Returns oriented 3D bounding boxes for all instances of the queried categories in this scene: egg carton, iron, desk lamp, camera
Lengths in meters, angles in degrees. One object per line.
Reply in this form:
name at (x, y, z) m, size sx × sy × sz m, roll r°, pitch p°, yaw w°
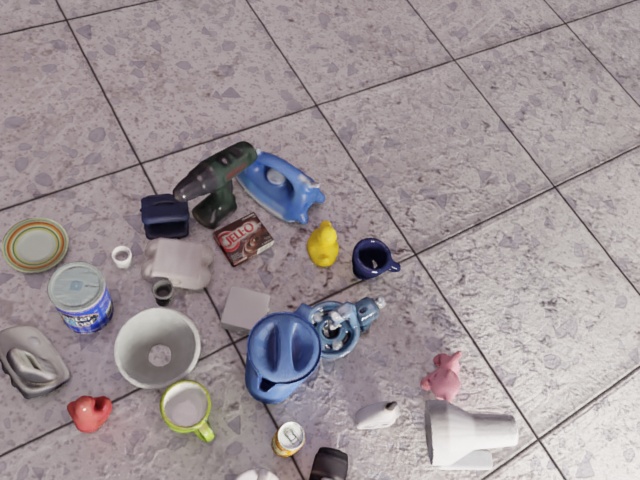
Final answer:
egg carton at (-0.309, 0.053, 1.250) m, size 0.150 × 0.069 × 0.107 m, roll 7°, pitch 62°, yaw -9°
iron at (-0.109, -0.155, 1.361) m, size 0.258 × 0.141 × 0.119 m, roll 33°, pitch 61°, yaw 5°
desk lamp at (0.281, 0.387, 1.131) m, size 0.203 × 0.213 × 0.118 m, roll 4°, pitch 62°, yaw -11°
camera at (0.028, 0.475, 1.092) m, size 0.143 × 0.100 × 0.137 m, roll 18°, pitch 61°, yaw -3°

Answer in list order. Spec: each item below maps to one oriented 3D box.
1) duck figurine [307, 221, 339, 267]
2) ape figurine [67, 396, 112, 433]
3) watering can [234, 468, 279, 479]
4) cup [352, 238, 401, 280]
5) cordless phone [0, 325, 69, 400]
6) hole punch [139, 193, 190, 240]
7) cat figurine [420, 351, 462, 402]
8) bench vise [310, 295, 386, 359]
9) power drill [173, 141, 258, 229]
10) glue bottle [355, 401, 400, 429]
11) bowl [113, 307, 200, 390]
duck figurine at (0.012, 0.005, 1.338) m, size 0.077 × 0.086 × 0.104 m, roll 3°, pitch 63°, yaw -11°
ape figurine at (-0.436, 0.318, 1.072) m, size 0.078 × 0.092 × 0.076 m, roll 16°, pitch 61°, yaw -4°
watering can at (-0.106, 0.459, 1.016) m, size 0.173 × 0.194 × 0.101 m, roll -1°, pitch 63°, yaw -13°
cup at (0.124, 0.058, 1.331) m, size 0.118 × 0.095 × 0.092 m, roll 22°, pitch 61°, yaw -1°
cordless phone at (-0.544, 0.209, 1.050) m, size 0.094 × 0.185 × 0.147 m, roll -37°, pitch 76°, yaw -26°
hole punch at (-0.350, -0.063, 1.288) m, size 0.109 × 0.091 × 0.101 m, roll -6°, pitch 65°, yaw -15°
cat figurine at (0.272, 0.293, 1.231) m, size 0.067 × 0.117 × 0.128 m, roll 33°, pitch 61°, yaw 5°
bench vise at (0.048, 0.155, 1.193) m, size 0.121 × 0.219 × 0.208 m, roll 39°, pitch 62°, yaw 9°
power drill at (-0.234, -0.115, 1.274) m, size 0.075 × 0.208 × 0.230 m, roll 39°, pitch 62°, yaw 9°
glue bottle at (0.124, 0.344, 1.140) m, size 0.078 × 0.173 × 0.037 m, roll 1°, pitch 63°, yaw -12°
bowl at (-0.326, 0.225, 1.155) m, size 0.167 × 0.074 × 0.167 m, roll 5°, pitch 62°, yaw -10°
